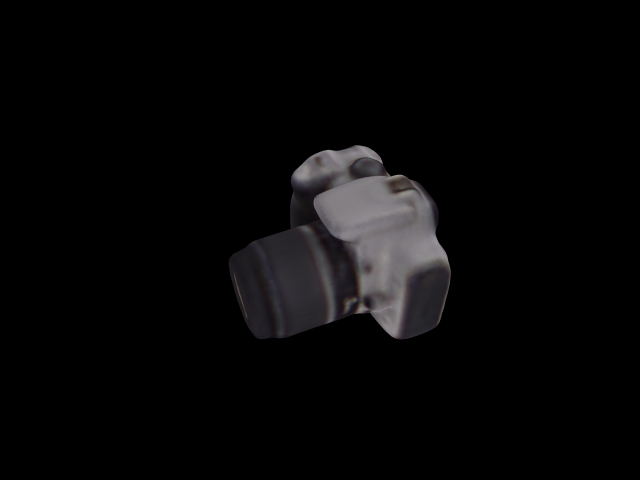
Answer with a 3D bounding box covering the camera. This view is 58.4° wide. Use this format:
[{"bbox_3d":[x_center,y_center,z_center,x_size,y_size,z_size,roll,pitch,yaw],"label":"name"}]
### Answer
[{"bbox_3d":[0.004,0.001,0.400,0.137,0.101,0.143,-17,48,-16],"label":"camera"}]
